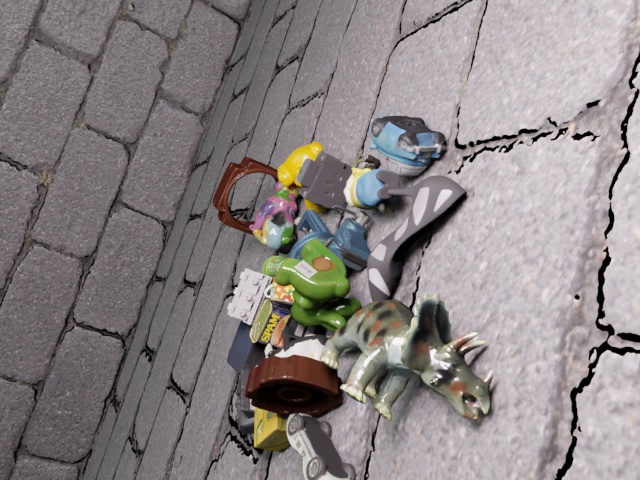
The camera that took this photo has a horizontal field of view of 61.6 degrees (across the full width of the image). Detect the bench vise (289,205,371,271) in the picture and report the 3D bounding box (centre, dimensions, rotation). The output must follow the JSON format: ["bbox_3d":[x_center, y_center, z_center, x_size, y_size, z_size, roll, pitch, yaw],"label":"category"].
[{"bbox_3d":[0.006,-0.001,1.149,0.223,0.129,0.241,-63,34,22],"label":"bench vise"}]

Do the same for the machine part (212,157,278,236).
[{"bbox_3d":[-0.190,-0.121,1.548,0.201,0.201,0.087,-63,28,10],"label":"machine part"}]

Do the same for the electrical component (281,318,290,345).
[{"bbox_3d":[-0.064,0.218,1.193,0.063,0.021,0.094,-15,84,58],"label":"electrical component"}]

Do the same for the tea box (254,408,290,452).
[{"bbox_3d":[-0.087,0.340,1.124,0.098,0.068,0.170,-51,29,34],"label":"tea box"}]

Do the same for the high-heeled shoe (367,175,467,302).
[{"bbox_3d":[0.166,0.013,0.917,0.145,0.086,0.248,10,97,34],"label":"high-heeled shoe"}]

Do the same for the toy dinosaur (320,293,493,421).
[{"bbox_3d":[0.104,0.157,0.847,0.192,0.131,0.405,-52,17,-5],"label":"toy dinosaur"}]

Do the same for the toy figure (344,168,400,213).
[{"bbox_3d":[0.105,-0.094,1.044,0.082,0.089,0.180,-66,17,-8],"label":"toy figure"}]

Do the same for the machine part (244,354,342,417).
[{"bbox_3d":[-0.047,0.269,0.987,0.179,0.179,0.056,-43,33,43],"label":"machine part"}]

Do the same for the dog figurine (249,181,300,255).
[{"bbox_3d":[-0.091,-0.089,1.440,0.219,0.108,0.192,-61,27,6],"label":"dog figurine"}]

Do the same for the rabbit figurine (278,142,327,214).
[{"bbox_3d":[-0.007,-0.148,1.344,0.162,0.122,0.173,-36,52,34],"label":"rabbit figurine"}]

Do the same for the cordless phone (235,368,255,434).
[{"bbox_3d":[-0.164,0.396,1.246,0.147,0.089,0.184,-99,28,-47],"label":"cordless phone"}]

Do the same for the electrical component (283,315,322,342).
[{"bbox_3d":[-0.039,0.192,1.132,0.119,0.075,0.048,-65,10,-4],"label":"electrical component"}]

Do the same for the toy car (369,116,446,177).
[{"bbox_3d":[0.163,-0.172,1.019,0.162,0.109,0.102,-129,38,-50],"label":"toy car"}]

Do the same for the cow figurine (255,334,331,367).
[{"bbox_3d":[-0.056,0.235,1.078,0.167,0.068,0.098,-12,46,21],"label":"cow figurine"}]

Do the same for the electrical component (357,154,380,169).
[{"bbox_3d":[0.097,-0.133,1.165,0.102,0.045,0.078,-60,25,17],"label":"electrical component"}]

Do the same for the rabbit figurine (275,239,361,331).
[{"bbox_3d":[0.001,0.106,1.038,0.121,0.159,0.170,-48,-20,-42],"label":"rabbit figurine"}]

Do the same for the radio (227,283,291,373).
[{"bbox_3d":[-0.149,0.222,1.343,0.131,0.073,0.229,18,87,65],"label":"radio"}]

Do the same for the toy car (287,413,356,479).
[{"bbox_3d":[-0.003,0.367,0.925,0.056,0.073,0.202,-64,25,8],"label":"toy car"}]

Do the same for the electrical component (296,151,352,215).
[{"bbox_3d":[0.015,-0.134,1.228,0.114,0.134,0.058,-66,24,10],"label":"electrical component"}]
